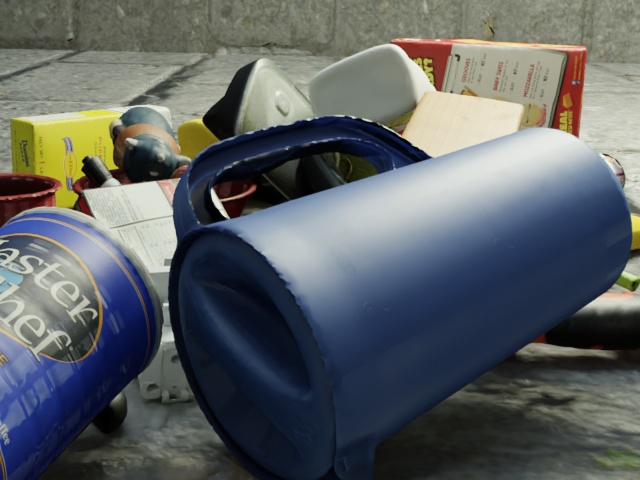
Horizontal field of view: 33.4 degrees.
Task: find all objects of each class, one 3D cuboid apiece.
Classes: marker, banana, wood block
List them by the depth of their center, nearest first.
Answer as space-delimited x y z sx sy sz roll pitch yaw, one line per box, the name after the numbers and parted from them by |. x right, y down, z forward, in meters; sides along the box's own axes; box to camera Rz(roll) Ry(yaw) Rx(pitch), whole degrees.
-0.151 -0.020 0.852 0.121 0.020 0.020 50 30 9 | marker
0.104 -0.040 0.861 0.090 0.091 0.206 11 29 11 | wood block
0.242 0.009 0.899 0.070 0.037 0.197 24 23 15 | banana

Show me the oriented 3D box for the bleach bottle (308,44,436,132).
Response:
0.073 -0.141 1.057 0.103 0.068 0.250 -18 -1 19 | bleach bottle

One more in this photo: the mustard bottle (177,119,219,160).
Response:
-0.047 -0.107 1.119 0.191 0.058 0.096 -15 24 -38 | mustard bottle

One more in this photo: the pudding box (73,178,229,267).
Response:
-0.120 0.000 0.807 0.113 0.039 0.090 -11 59 -35 | pudding box

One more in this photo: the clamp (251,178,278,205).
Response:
-0.104 -0.065 1.140 0.164 0.036 0.210 -1 18 -11 | clamp

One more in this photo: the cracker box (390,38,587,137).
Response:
0.185 -0.142 1.205 0.214 0.164 0.072 5 13 12 | cracker box

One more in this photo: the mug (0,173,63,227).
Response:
-0.246 0.000 0.792 0.093 0.081 0.117 10 17 29 | mug

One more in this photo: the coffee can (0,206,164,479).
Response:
-0.150 0.059 0.488 0.103 0.103 0.140 7 28 21 | coffee can

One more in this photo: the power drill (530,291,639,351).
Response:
0.197 0.041 0.721 0.188 0.057 0.184 3 15 6 | power drill

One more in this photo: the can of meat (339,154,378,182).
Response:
0.046 -0.072 1.090 0.102 0.057 0.084 -16 4 11 | can of meat

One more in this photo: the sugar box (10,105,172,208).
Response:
-0.230 -0.086 1.097 0.048 0.093 0.175 16 21 41 | sugar box

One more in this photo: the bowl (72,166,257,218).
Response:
-0.137 -0.024 0.946 0.162 0.055 0.162 1 15 0 | bowl

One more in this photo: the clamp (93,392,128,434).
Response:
-0.177 0.069 0.628 0.120 0.039 0.171 3 17 -14 | clamp

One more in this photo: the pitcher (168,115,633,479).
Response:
0.046 0.012 0.564 0.242 0.149 0.145 -23 31 -34 | pitcher
